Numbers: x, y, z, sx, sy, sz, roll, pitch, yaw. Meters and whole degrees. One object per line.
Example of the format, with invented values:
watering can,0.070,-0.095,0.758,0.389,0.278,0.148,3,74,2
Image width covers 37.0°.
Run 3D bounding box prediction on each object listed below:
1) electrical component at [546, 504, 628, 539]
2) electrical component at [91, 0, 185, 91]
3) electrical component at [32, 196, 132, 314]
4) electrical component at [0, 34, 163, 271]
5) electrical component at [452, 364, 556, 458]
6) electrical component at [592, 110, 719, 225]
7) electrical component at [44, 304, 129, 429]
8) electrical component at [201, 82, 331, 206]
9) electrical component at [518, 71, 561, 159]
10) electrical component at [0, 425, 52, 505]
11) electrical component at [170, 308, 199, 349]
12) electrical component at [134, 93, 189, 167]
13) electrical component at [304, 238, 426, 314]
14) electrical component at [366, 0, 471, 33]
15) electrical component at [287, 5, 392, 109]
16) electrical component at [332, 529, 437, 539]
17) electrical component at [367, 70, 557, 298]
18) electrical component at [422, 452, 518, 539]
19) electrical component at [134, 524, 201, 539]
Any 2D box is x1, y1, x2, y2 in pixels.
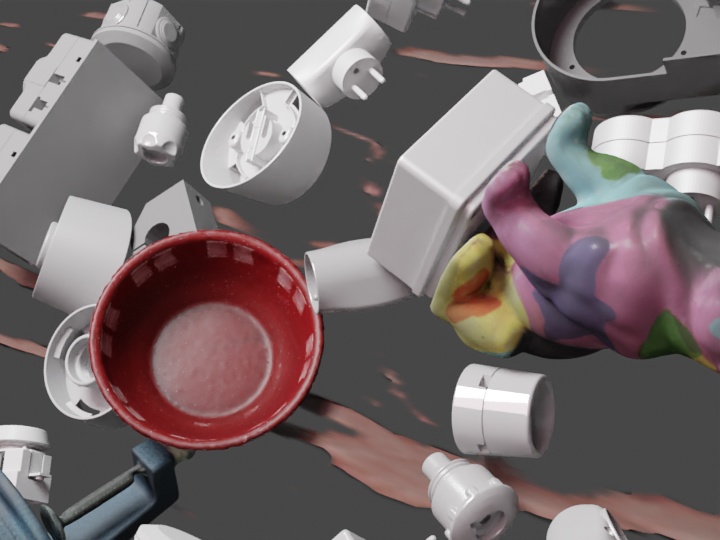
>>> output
electrical component,0.131,0.170,0.566,0.044,0.077,0.079,-32,88,9
electrical component,-0.204,-0.207,0.988,0.080,0.080,0.051,-5,56,30
electrical component,-0.231,-0.011,0.891,0.099,0.064,0.099,-160,90,-76
electrical component,-0.264,-0.100,0.944,0.060,0.105,0.186,23,77,39
electrical component,0.088,0.086,0.650,0.047,0.055,0.055,2,65,29
electrical component,0.206,-0.054,0.658,0.138,0.052,0.073,-1,63,31
electrical component,-0.195,0.074,0.842,0.099,0.064,0.099,-7,73,24
electrical component,-0.073,-0.100,0.849,0.099,0.064,0.099,-17,63,36
electrical component,0.112,-0.102,0.751,0.055,0.048,0.066,-21,54,11
electrical component,-0.269,0.153,0.839,0.066,0.048,0.055,-10,66,27
electrical component,-0.135,0.065,0.810,0.040,0.040,0.078,-2,62,31
electrical component,-0.171,-0.125,0.942,0.043,0.043,0.062,-3,61,31
electrical component,0.000,0.000,0.753,0.077,0.043,0.079,-10,10,-11
electrical component,0.051,-0.222,0.847,0.076,0.083,0.047,26,76,0
electrical component,-0.008,-0.162,0.862,0.077,0.043,0.079,-43,49,3
electrical component,0.021,0.189,0.634,0.076,0.047,0.083,-42,50,4
electrical component,0.064,-0.053,0.687,0.056,0.108,0.108,38,58,12
electrical component,0.061,0.134,0.645,0.048,0.048,0.062,-47,42,0
electrical component,-0.116,0.201,0.692,0.080,0.080,0.051,21,80,39
